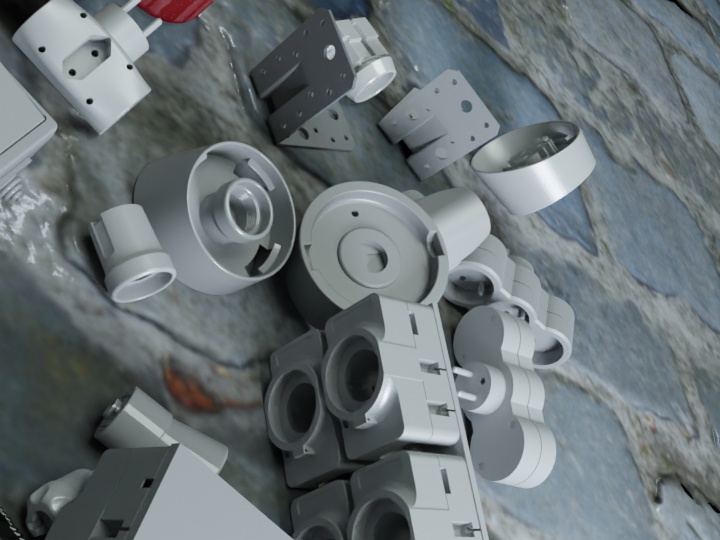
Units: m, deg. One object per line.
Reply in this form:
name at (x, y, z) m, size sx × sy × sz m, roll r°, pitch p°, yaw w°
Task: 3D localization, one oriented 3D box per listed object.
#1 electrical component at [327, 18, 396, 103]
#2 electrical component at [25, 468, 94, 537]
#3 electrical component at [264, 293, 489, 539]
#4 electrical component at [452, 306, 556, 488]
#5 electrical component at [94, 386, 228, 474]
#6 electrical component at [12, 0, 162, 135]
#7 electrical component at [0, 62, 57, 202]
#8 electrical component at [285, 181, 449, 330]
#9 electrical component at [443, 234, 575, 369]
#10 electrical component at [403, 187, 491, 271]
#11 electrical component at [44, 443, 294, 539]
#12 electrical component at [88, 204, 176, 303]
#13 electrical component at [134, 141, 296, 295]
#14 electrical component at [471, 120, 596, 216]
electrical component at (-0.003, -0.171, 0.879) m, size 0.055 × 0.048 × 0.066 m, roll 55°, pitch 37°, yaw 8°
electrical component at (-0.136, 0.116, 0.542) m, size 0.061 × 0.035 × 0.035 m, roll -23°, pitch 83°, yaw -54°
electrical component at (0.006, 0.120, 0.639) m, size 0.060 × 0.105 × 0.186 m, roll 14°, pitch 55°, yaw -42°
electrical component at (0.095, 0.090, 0.801) m, size 0.074 × 0.052 × 0.138 m, roll 20°, pitch 51°, yaw -39°
electrical component at (-0.110, 0.094, 0.582) m, size 0.065 × 0.044 × 0.044 m, roll 41°, pitch 40°, yaw -13°
electrical component at (-0.159, -0.138, 0.667) m, size 0.079 × 0.043 × 0.077 m, roll -45°, pitch 103°, yaw -17°
electrical component at (-0.210, -0.077, 0.570) m, size 0.096 × 0.061 × 0.061 m, roll 48°, pitch 39°, yaw -13°
electrical component at (0.000, 0.000, 0.743) m, size 0.108 × 0.060 × 0.108 m, roll 11°, pitch 60°, yaw -18°
electrical component at (0.123, 0.014, 0.884) m, size 0.138 × 0.052 × 0.073 m, roll 40°, pitch 41°, yaw -23°
electrical component at (0.046, -0.036, 0.830) m, size 0.077 × 0.044 × 0.079 m, roll -29°, pitch 45°, yaw -19°
electrical component at (-0.078, 0.162, 0.521) m, size 0.150 × 0.062 × 0.089 m, roll 49°, pitch 48°, yaw -33°
electrical component at (-0.134, -0.010, 0.627) m, size 0.040 × 0.040 × 0.046 m, roll -7°, pitch 65°, yaw -50°
electrical component at (-0.091, -0.034, 0.690) m, size 0.099 × 0.064 × 0.099 m, roll 16°, pitch 67°, yaw -44°
electrical component at (0.158, -0.095, 0.966) m, size 0.064 × 0.099 × 0.099 m, roll 54°, pitch 37°, yaw -15°
